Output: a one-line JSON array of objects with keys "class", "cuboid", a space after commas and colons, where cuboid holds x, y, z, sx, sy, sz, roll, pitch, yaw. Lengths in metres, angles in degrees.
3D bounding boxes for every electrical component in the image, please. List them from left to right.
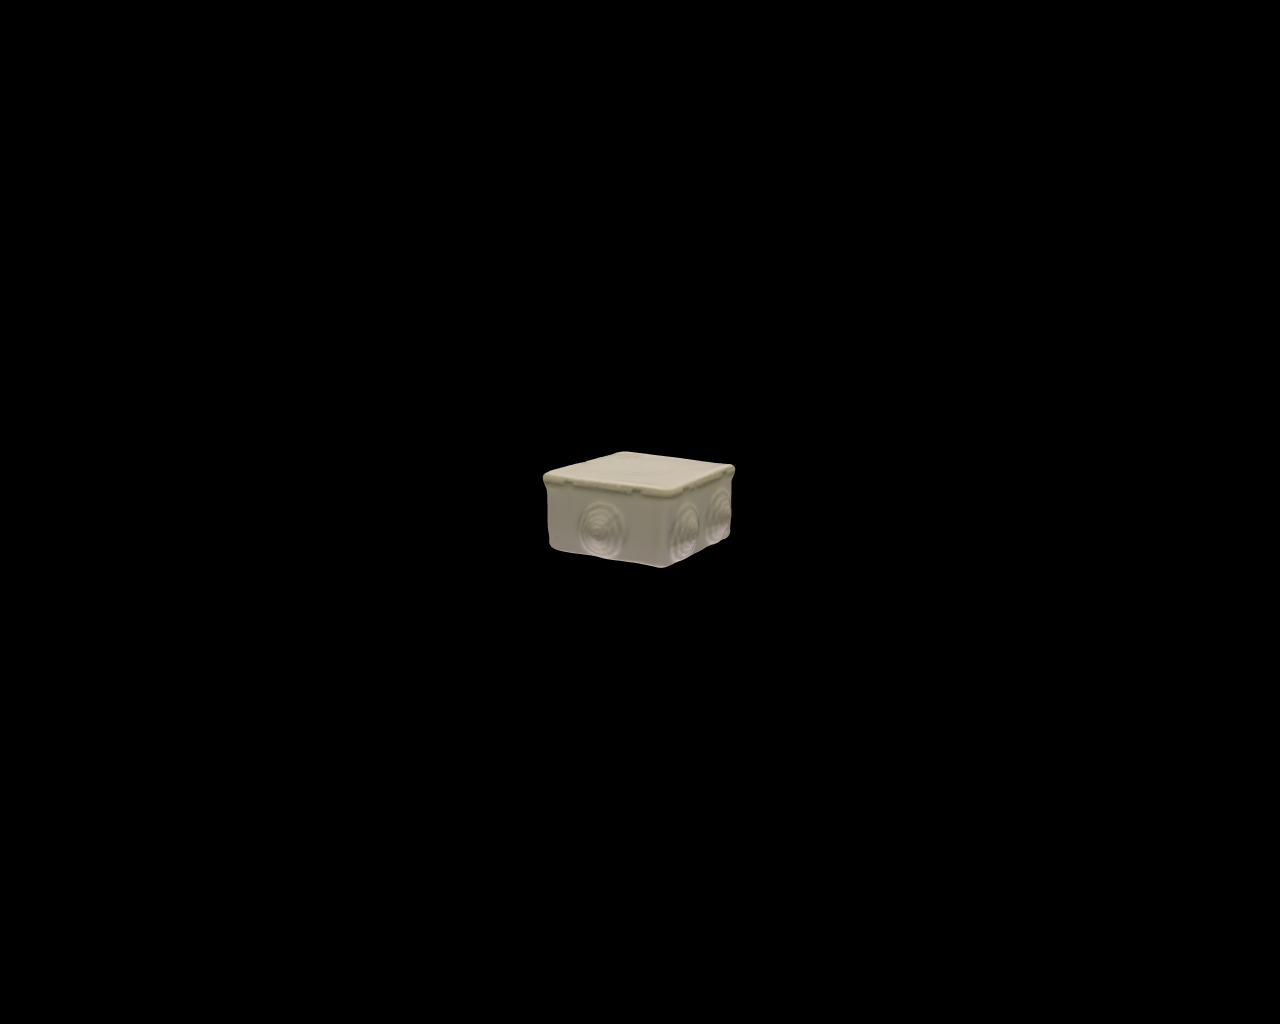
[{"class": "electrical component", "cuboid": [0.001, -0.003, 0.650, 0.100, 0.048, 0.100, 8, 16, 31]}]
